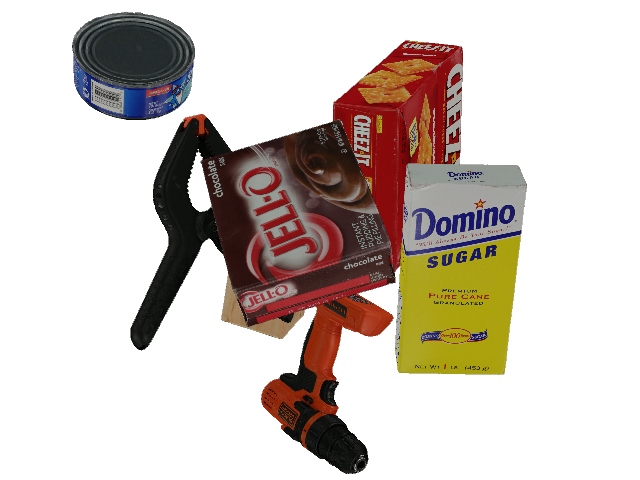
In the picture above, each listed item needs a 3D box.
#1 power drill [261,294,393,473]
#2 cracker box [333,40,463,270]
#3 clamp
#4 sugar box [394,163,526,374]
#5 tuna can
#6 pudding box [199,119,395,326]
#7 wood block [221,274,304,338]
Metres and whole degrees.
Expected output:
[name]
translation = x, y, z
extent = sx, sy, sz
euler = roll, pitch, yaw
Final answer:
[power drill]
translation = 0.016, 0.157, 1.249
extent = 0.057, 0.188, 0.185
euler = 15, 10, -43
[cracker box]
translation = 0.080, -0.088, 1.043
extent = 0.072, 0.164, 0.213
euler = 10, 28, 21
[clamp]
translation = -0.096, -0.008, 0.976
extent = 0.164, 0.210, 0.036
euler = 0, 0, -34
[sugar box]
translation = 0.111, 0.026, 0.870
extent = 0.093, 0.176, 0.048
euler = 0, 29, -1
[tuna can]
translation = -0.134, -0.125, 0.764
extent = 0.086, 0.086, 0.034
euler = 0, -43, -11
[pudding box]
translation = -0.015, -0.012, 0.620
extent = 0.090, 0.039, 0.113
euler = -16, 46, -3
[wood block]
translation = -0.059, 0.007, 1.377
extent = 0.090, 0.206, 0.090
euler = 16, 22, 13
